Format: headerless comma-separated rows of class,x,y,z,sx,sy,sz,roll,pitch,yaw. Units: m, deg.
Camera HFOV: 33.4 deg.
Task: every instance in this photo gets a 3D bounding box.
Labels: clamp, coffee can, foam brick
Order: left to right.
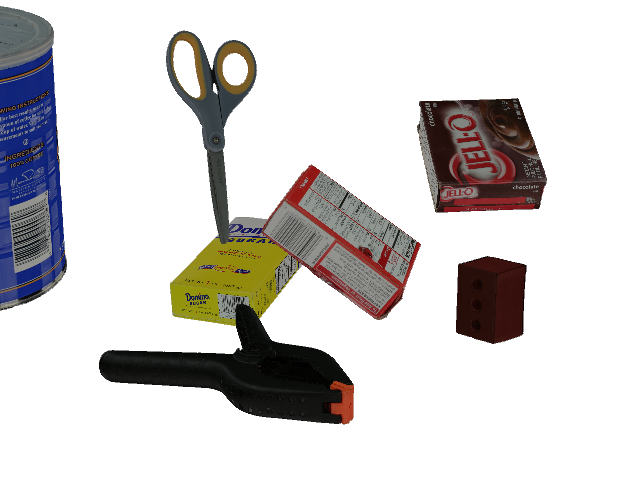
coffee can,-0.192,-0.046,0.576,0.103,0.140,0.103,3,27,-2
clamp,-0.050,0.099,0.863,0.210,0.036,0.164,11,22,34
foam brick,0.176,0.061,1.106,0.051,0.078,0.053,-14,20,-42

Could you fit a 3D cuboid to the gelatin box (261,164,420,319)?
gelatin box,0.014,0.000,0.643,0.089,0.030,0.073,37,24,-3

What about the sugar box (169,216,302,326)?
sugar box,-0.081,0.029,1.138,0.093,0.048,0.176,7,29,16

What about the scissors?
scissors,-0.085,-0.105,1.003,0.096,0.202,0.016,-20,-2,-25

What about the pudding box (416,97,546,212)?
pudding box,0.134,-0.074,0.908,0.090,0.039,0.113,-2,43,-5
